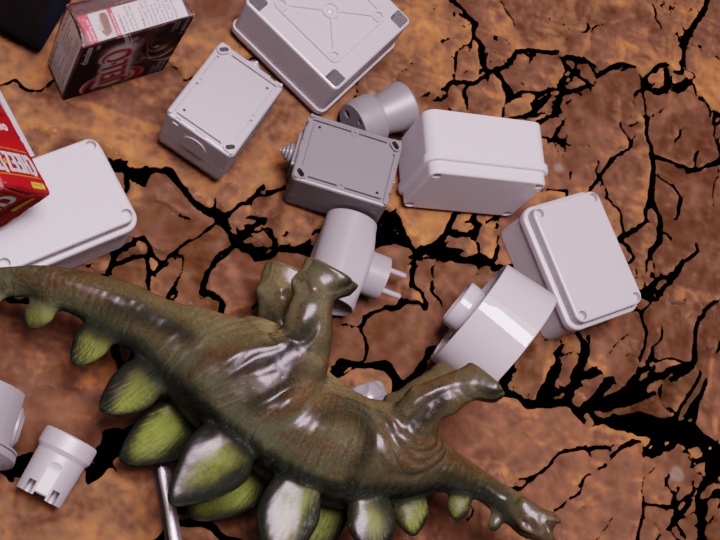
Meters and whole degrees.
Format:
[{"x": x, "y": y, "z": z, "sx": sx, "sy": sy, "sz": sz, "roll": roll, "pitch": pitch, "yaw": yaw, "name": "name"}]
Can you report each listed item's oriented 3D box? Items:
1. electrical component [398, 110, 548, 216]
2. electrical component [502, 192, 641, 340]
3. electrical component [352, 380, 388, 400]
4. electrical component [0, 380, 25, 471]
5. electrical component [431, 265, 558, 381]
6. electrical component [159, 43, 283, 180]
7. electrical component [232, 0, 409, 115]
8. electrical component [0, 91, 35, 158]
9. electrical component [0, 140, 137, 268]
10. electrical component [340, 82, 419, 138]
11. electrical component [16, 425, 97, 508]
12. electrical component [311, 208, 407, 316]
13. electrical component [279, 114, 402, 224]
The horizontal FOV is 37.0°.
[{"x": 0.095, "y": -0.090, "z": 0.922, "sx": 0.113, "sy": 0.078, "sz": 0.057, "roll": 4, "pitch": 68, "yaw": -19, "name": "electrical component"}, {"x": 0.185, "y": -0.004, "z": 0.939, "sx": 0.078, "sy": 0.057, "sz": 0.113, "roll": -17, "pitch": 79, "yaw": -24, "name": "electrical component"}, {"x": 0.011, "y": 0.120, "z": 0.845, "sx": 0.035, "sy": 0.035, "sz": 0.061, "roll": -14, "pitch": 80, "yaw": -24, "name": "electrical component"}, {"x": -0.267, "y": 0.102, "z": 0.722, "sx": 0.080, "sy": 0.080, "sz": 0.051, "roll": 17, "pitch": 63, "yaw": -15, "name": "electrical component"}, {"x": 0.101, "y": 0.044, "z": 0.867, "sx": 0.060, "sy": 0.108, "sz": 0.108, "roll": 39, "pitch": 64, "yaw": 2, "name": "electrical component"}, {"x": -0.110, "y": -0.130, "z": 0.867, "sx": 0.062, "sy": 0.061, "sz": 0.096, "roll": 34, "pitch": 64, "yaw": -6, "name": "electrical component"}, {"x": -0.034, "y": -0.210, "z": 0.925, "sx": 0.109, "sy": 0.056, "sz": 0.108, "roll": 44, "pitch": 63, "yaw": -2, "name": "electrical component"}, {"x": -0.301, "y": -0.126, "z": 0.792, "sx": 0.063, "sy": 0.078, "sz": 0.121, "roll": -29, "pitch": 84, "yaw": -4, "name": "electrical component"}, {"x": -0.232, "y": -0.040, "z": 0.794, "sx": 0.113, "sy": 0.057, "sz": 0.078, "roll": -26, "pitch": 83, "yaw": -26, "name": "electrical component"}, {"x": 0.017, "y": -0.132, "z": 0.925, "sx": 0.055, "sy": 0.045, "sz": 0.045, "roll": -26, "pitch": 83, "yaw": -25, "name": "electrical component"}, {"x": -0.213, "y": 0.138, "z": 0.753, "sx": 0.040, "sy": 0.040, "sz": 0.046, "roll": 30, "pitch": 71, "yaw": -9, "name": "electrical component"}, {"x": 0.000, "y": 0.000, "z": 0.876, "sx": 0.079, "sy": 0.043, "sz": 0.077, "roll": 21, "pitch": 67, "yaw": -13, "name": "electrical component"}, {"x": -0.022, "y": -0.081, "z": 0.888, "sx": 0.096, "sy": 0.061, "sz": 0.061, "roll": 17, "pitch": 68, "yaw": -6, "name": "electrical component"}]
